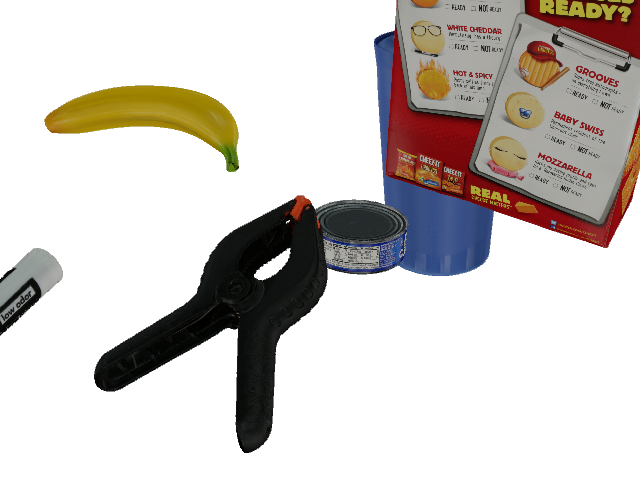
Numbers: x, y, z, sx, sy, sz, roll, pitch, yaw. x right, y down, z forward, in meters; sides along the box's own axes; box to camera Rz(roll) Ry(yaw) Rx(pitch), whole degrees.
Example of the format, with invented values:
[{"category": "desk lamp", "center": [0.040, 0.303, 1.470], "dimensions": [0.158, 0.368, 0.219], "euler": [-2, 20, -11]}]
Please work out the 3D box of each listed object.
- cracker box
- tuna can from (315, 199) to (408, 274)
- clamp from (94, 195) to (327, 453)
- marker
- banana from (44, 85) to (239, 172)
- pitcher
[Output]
[{"category": "cracker box", "center": [0.133, -0.116, 0.676], "dimensions": [0.164, 0.214, 0.072], "euler": [20, 45, 21]}, {"category": "tuna can", "center": [0.033, -0.003, 0.937], "dimensions": [0.086, 0.034, 0.086], "euler": [1, 26, -1]}, {"category": "clamp", "center": [-0.041, 0.047, 0.638], "dimensions": [0.120, 0.171, 0.039], "euler": [29, -24, 28]}, {"category": "marker", "center": [-0.154, 0.046, 0.449], "dimensions": [0.020, 0.020, 0.121], "euler": [0, 36, 38]}, {"category": "banana", "center": [-0.151, -0.111, 0.956], "dimensions": [0.198, 0.037, 0.069], "euler": [12, 48, 20]}, {"category": "pitcher", "center": [0.127, -0.096, 1.100], "dimensions": [0.149, 0.243, 0.145], "euler": [-10, 25, -18]}]
